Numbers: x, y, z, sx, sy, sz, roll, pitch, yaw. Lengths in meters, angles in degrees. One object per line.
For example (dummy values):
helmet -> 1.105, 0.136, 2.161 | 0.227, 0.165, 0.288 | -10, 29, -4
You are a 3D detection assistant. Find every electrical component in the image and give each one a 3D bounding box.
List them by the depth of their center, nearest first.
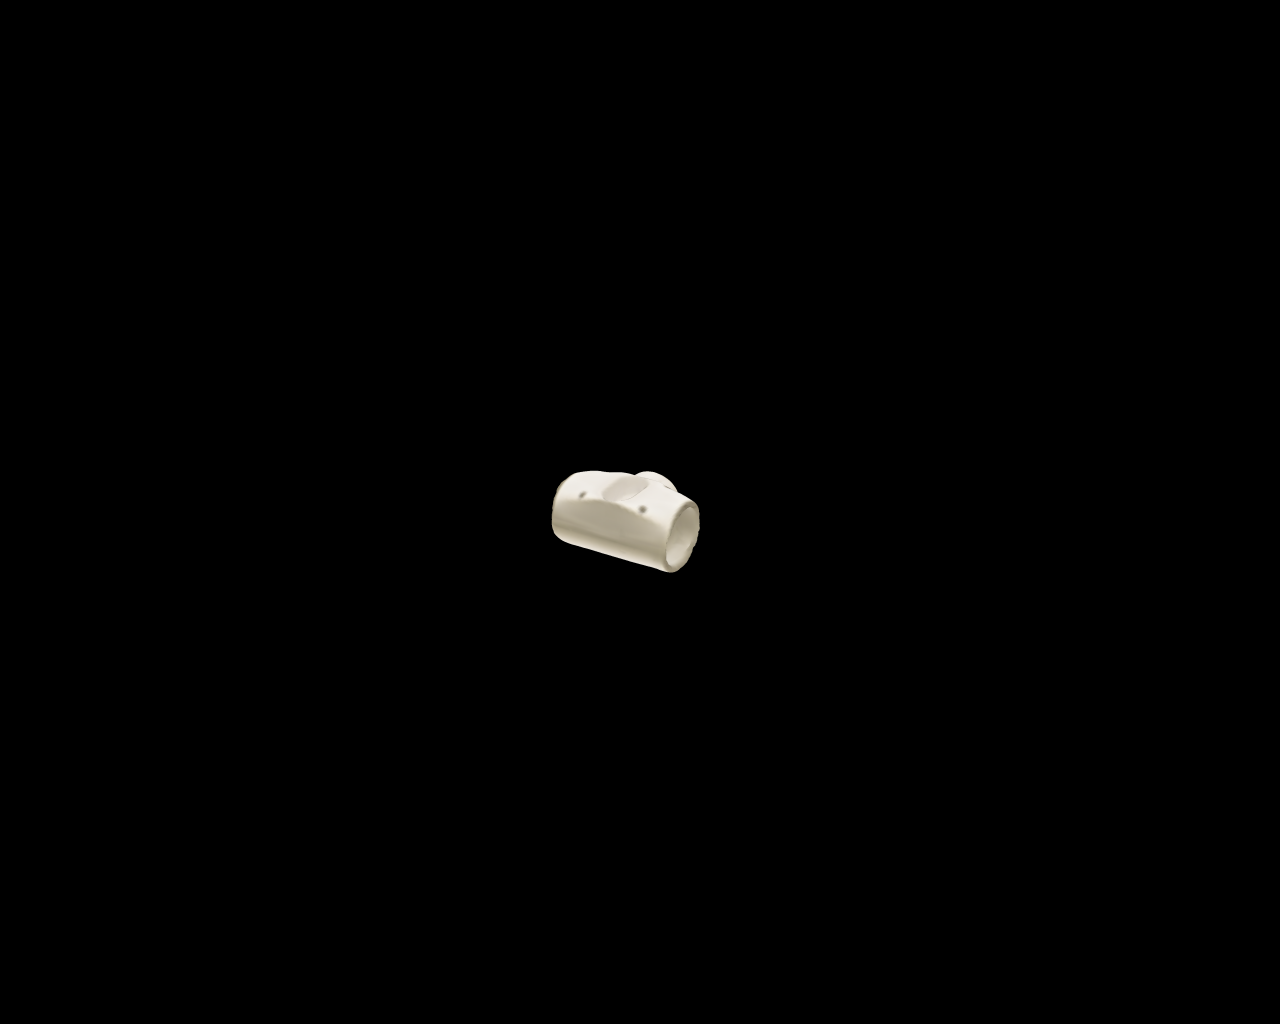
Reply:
electrical component -> 0.001, -0.003, 0.650 | 0.077, 0.043, 0.079 | 16, 32, 27
